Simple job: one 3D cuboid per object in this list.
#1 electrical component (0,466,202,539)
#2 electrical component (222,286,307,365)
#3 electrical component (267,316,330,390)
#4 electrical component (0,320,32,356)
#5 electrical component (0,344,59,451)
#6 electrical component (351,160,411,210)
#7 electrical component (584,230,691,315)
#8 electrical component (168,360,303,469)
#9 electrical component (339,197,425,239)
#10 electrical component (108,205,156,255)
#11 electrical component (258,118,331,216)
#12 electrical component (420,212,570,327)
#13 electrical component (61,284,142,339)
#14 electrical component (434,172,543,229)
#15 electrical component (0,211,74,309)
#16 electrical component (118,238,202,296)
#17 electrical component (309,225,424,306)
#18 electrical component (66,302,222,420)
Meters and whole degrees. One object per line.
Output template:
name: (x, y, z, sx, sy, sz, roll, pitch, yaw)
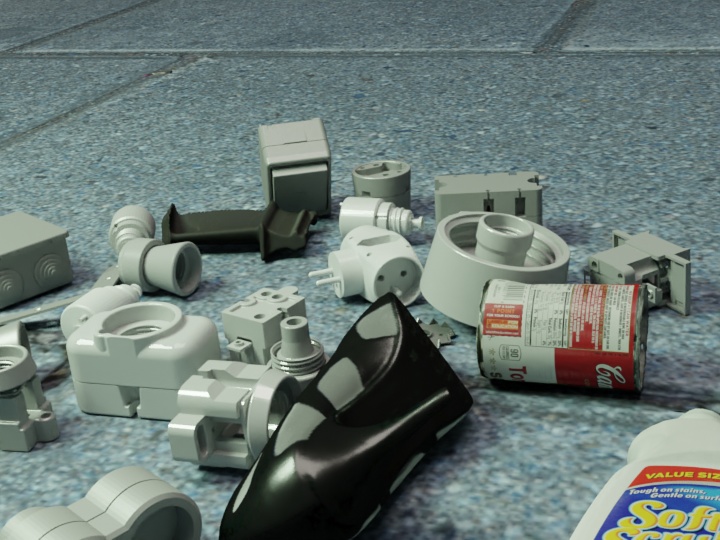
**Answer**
electrical component: (-0.154, 0.141, 0.530, 0.138, 0.052, 0.074, -25, 30, -38)
electrical component: (-0.062, 0.049, 0.728, 0.048, 0.055, 0.066, 12, 28, 34)
electrical component: (-0.039, 0.061, 0.685, 0.048, 0.062, 0.048, -4, 23, 2)
electrical component: (-0.261, 0.061, 0.750, 0.055, 0.045, 0.045, -9, 23, -9)
electrical component: (-0.227, 0.081, 0.684, 0.066, 0.055, 0.048, 1, 23, 13)
electrical component: (0.021, -0.072, 1.009, 0.055, 0.047, 0.055, -4, 23, 2)
electrical component: (0.206, 0.004, 0.799, 0.064, 0.042, 0.081, -17, 25, -22)
electrical component: (-0.069, 0.086, 0.639, 0.057, 0.058, 0.078, 2, 23, 22)
electrical component: (0.018, -0.043, 0.949, 0.078, 0.040, 0.040, 4, 24, 19)
electrical component: (-0.204, -0.029, 0.959, 0.040, 0.040, 0.078, -7, 23, -5)
electrical component: (-0.060, -0.087, 1.019, 0.062, 0.096, 0.061, -8, 51, -8)
electrical component: (0.102, -0.007, 0.791, 0.108, 0.060, 0.108, 8, 26, -4)
electrical component: (-0.191, 0.032, 0.812, 0.040, 0.040, 0.078, 5, 25, 22)
electrical component: (0.110, -0.049, 0.924, 0.089, 0.055, 0.050, -2, 23, 5)
electrical component: (-0.304, -0.007, 0.916, 0.100, 0.048, 0.100, -25, 30, -38)
electrical component: (-0.164, -0.003, 0.884, 0.055, 0.045, 0.045, 5, 25, 24)
electrical component: (0.000, 0.000, 0.846, 0.079, 0.043, 0.077, -12, 24, -17)
electrical component: (-0.142, 0.059, 0.714, 0.095, 0.059, 0.053, 2, 24, 16)
